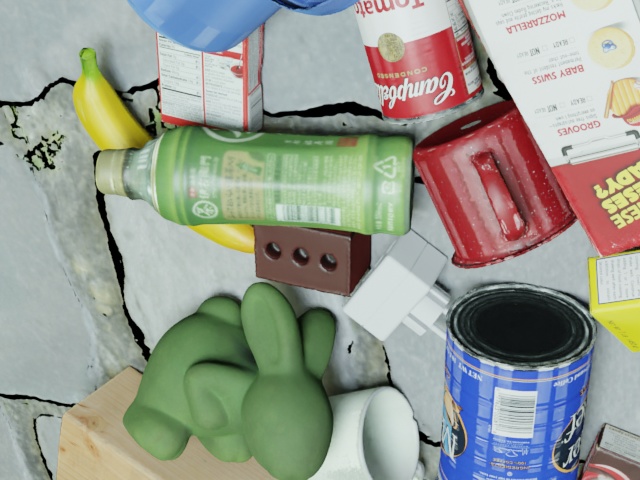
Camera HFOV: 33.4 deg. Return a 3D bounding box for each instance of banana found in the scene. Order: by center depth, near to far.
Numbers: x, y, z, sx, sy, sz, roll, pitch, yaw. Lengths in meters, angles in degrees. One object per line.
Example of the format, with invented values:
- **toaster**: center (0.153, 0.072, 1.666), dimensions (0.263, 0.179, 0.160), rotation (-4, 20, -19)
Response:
- **banana**: center (-0.124, -0.057, 0.813), dimensions (0.197, 0.037, 0.070), rotation (47, 160, -12)

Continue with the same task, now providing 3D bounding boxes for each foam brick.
- **foam brick**: center (-0.005, 0.001, 0.792), dimensions (0.078, 0.051, 0.053), rotation (11, 122, 19)

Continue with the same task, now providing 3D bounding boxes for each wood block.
- **wood block**: center (-0.120, 0.213, 0.925), dimensions (0.206, 0.090, 0.090), rotation (29, 127, 20)

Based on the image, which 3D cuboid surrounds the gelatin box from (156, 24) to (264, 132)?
- **gelatin box**: center (-0.079, -0.122, 0.768), dimensions (0.073, 0.030, 0.089), rotation (15, 125, 19)

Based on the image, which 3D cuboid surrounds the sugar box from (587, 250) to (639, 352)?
- **sugar box**: center (0.266, 0.030, 0.659), dimensions (0.177, 0.048, 0.093), rotation (-9, 155, 32)

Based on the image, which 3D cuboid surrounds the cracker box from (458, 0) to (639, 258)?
- **cracker box**: center (0.193, -0.115, 0.619), dimensions (0.164, 0.072, 0.213), rotation (-22, 108, 35)

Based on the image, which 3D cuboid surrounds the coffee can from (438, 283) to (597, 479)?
- **coffee can**: center (0.138, 0.117, 0.761), dimensions (0.103, 0.102, 0.140), rotation (10, 122, 20)

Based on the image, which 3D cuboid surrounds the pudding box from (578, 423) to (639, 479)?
- **pudding box**: center (0.248, 0.199, 0.798), dimensions (0.113, 0.039, 0.090), rotation (20, 124, 13)

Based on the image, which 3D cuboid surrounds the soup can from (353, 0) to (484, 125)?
- **soup can**: center (0.059, -0.133, 0.674), dimensions (0.069, 0.068, 0.102), rotation (-6, 115, 28)

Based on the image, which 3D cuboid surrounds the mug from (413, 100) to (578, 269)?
- **mug**: center (0.110, -0.035, 0.681), dimensions (0.093, 0.117, 0.081), rotation (-24, 102, 13)

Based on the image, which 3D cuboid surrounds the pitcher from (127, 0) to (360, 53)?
- **pitcher**: center (-0.017, -0.209, 0.622), dimensions (0.145, 0.149, 0.243), rotation (41, 131, -15)

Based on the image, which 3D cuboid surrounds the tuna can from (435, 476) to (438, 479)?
- **tuna can**: center (0.130, 0.217, 0.867), dimensions (0.086, 0.033, 0.086), rotation (12, 123, 19)
